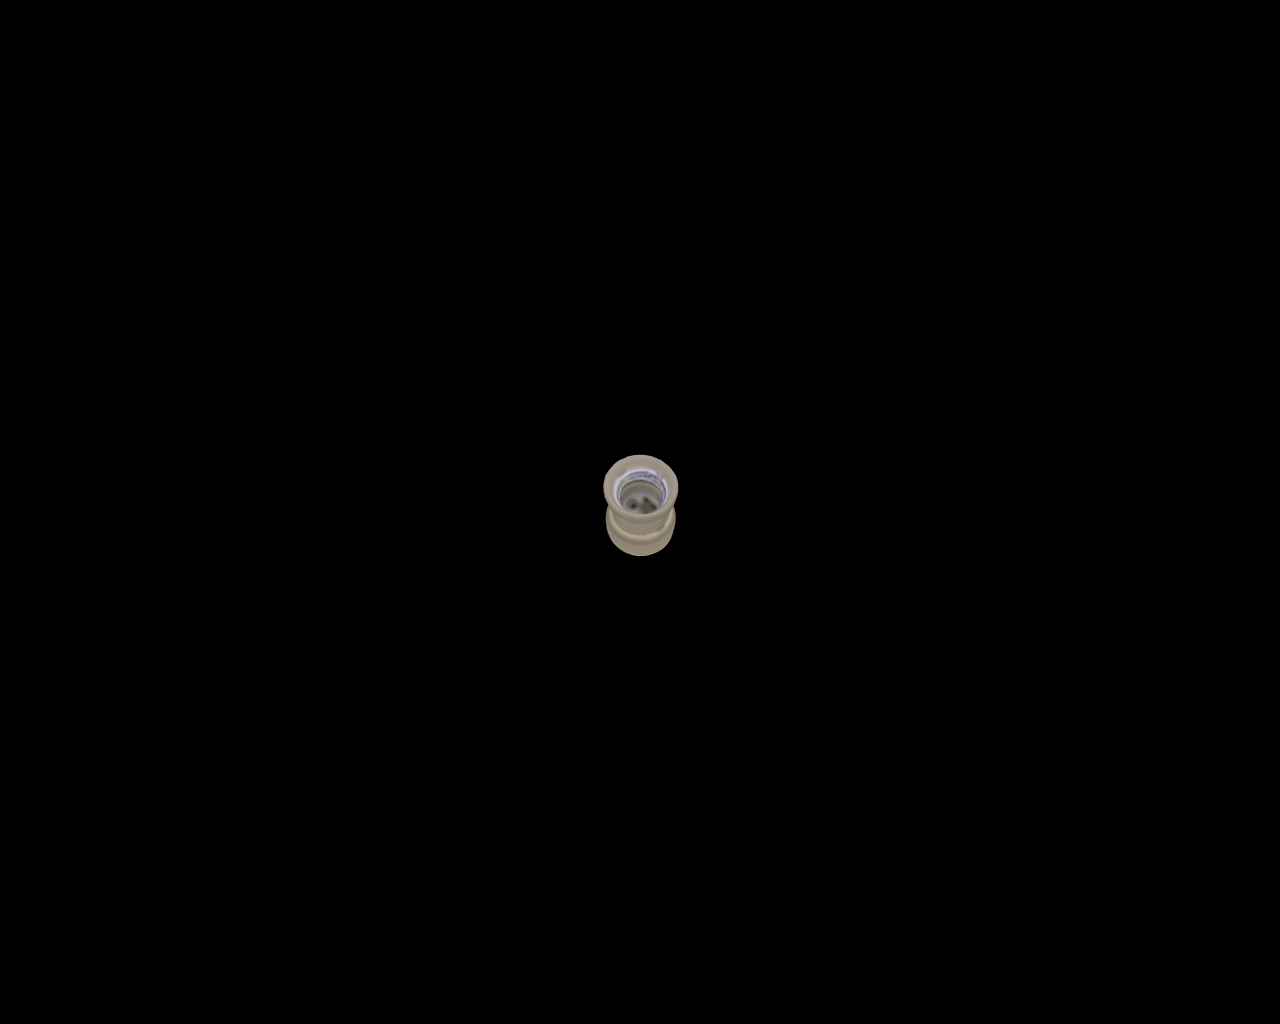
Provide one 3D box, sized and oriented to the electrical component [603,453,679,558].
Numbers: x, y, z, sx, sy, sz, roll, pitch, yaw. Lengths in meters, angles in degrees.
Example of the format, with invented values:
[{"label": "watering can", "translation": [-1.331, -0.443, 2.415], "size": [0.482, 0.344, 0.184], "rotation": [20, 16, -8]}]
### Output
[{"label": "electrical component", "translation": [0.001, -0.003, 0.650], "size": [0.045, 0.045, 0.055], "rotation": [0, -29, 0]}]
